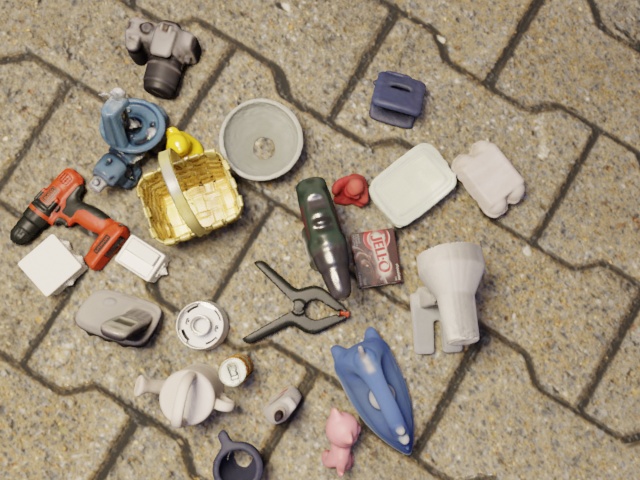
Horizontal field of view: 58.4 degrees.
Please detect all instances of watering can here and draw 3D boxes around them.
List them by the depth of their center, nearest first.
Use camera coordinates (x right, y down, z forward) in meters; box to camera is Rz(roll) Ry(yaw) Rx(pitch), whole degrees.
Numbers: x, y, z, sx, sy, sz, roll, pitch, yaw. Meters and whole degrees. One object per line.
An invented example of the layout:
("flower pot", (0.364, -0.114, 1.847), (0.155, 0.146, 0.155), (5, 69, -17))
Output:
("watering can", (-0.245, 0.284, 1.035), (0.173, 0.194, 0.101), (-8, 83, -2))

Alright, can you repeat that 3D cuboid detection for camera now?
("camera", (-0.328, -0.367, 1.156), (0.143, 0.101, 0.137), (13, 83, 0))

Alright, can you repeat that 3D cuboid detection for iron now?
("iron", (0.120, 0.299, 1.072), (0.118, 0.141, 0.258), (-27, 85, -4))

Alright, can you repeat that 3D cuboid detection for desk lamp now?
("desk lamp", (0.238, 0.114, 1.061), (0.118, 0.213, 0.203), (-4, 83, -2))

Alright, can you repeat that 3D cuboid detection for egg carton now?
("egg carton", (0.342, -0.125, 1.165), (0.107, 0.069, 0.150), (-38, 86, -5))

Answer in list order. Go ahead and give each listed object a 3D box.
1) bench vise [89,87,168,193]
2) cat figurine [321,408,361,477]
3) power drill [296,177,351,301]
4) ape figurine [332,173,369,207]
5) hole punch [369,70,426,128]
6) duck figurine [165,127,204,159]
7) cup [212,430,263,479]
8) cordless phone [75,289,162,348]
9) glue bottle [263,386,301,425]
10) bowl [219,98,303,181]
("bench vise", (-0.365, -0.186, 1.074), (0.121, 0.219, 0.207), (11, 83, 0))
("cat figurine", (0.041, 0.376, 1.072), (0.067, 0.117, 0.128), (5, 83, -1))
("power drill", (0.010, 0.004, 1.069), (0.075, 0.208, 0.230), (-16, 84, -3))
("ape figurine", (0.066, -0.101, 1.142), (0.078, 0.092, 0.076), (42, 84, 4))
("hole punch", (0.157, -0.295, 1.168), (0.108, 0.091, 0.101), (15, 83, 0))
("duck figurine", (-0.275, -0.178, 1.143), (0.077, 0.086, 0.104), (-28, 85, -5))
("cup", (-0.156, 0.406, 1.074), (0.092, 0.095, 0.118), (-28, 85, -5))
("cordless phone", (-0.383, 0.146, 1.052), (0.147, 0.185, 0.094), (15, 83, 0))
("glue bottle", (-0.071, 0.309, 1.048), (0.078, 0.173, 0.037), (-40, 86, -5))
("bowl", (-0.116, -0.194, 1.156), (0.167, 0.074, 0.167), (0, 83, -2))
